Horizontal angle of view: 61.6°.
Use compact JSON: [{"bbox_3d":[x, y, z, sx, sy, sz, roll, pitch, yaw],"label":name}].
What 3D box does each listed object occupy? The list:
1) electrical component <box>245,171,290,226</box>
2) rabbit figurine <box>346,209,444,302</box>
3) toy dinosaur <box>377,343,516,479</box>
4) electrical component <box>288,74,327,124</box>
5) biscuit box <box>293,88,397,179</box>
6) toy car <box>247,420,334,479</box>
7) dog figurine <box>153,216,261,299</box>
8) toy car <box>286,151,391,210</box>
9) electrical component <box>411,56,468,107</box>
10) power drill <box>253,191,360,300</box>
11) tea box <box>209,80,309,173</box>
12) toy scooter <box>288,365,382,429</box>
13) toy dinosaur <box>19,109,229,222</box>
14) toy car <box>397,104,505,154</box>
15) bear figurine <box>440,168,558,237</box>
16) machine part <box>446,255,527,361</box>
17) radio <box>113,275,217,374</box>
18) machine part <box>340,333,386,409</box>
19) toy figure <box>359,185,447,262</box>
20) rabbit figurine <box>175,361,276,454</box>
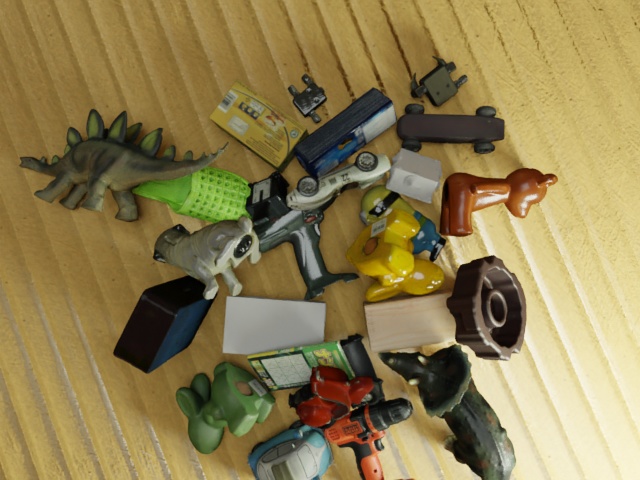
[{"bbox_3d":[-0.096,-0.066,0.994,0.075,0.047,0.119,-23,45,17],"label":"electrical component"},{"bbox_3d":[0.140,0.053,0.956,0.173,0.122,0.162,28,133,-27],"label":"rabbit figurine"},{"bbox_3d":[0.269,0.334,0.942,0.131,0.192,0.405,-35,85,3],"label":"toy dinosaur"},{"bbox_3d":[-0.018,-0.279,1.067,0.063,0.021,0.094,-38,86,0],"label":"electrical component"},{"bbox_3d":[0.048,-0.200,1.021,0.203,0.059,0.063,-36,55,-5],"label":"biscuit box"},{"bbox_3d":[-0.059,0.412,1.001,0.162,0.103,0.109,-22,86,0],"label":"toy car"},{"bbox_3d":[-0.218,-0.001,0.999,0.191,0.121,0.172,34,95,25],"label":"dog figurine"},{"bbox_3d":[0.032,-0.103,0.973,0.202,0.073,0.056,-24,83,-9],"label":"toy car"},{"bbox_3d":[0.227,-0.307,1.047,0.102,0.045,0.078,-44,115,3],"label":"electrical component"},{"bbox_3d":[-0.002,-0.003,1.027,0.232,0.086,0.207,-27,91,1],"label":"power drill"},{"bbox_3d":[-0.116,-0.220,1.047,0.170,0.068,0.098,38,90,3],"label":"tea box"},{"bbox_3d":[0.007,0.276,0.962,0.135,0.075,0.184,32,129,-34],"label":"toy scooter"},{"bbox_3d":[-0.386,-0.141,1.013,0.472,0.105,0.198,10,85,20],"label":"toy dinosaur"},{"bbox_3d":[0.249,-0.212,1.035,0.202,0.053,0.089,3,77,7],"label":"toy car"},{"bbox_3d":[0.328,-0.069,0.996,0.196,0.120,0.131,2,91,-2],"label":"bear figurine"},{"bbox_3d":[0.289,0.117,0.918,0.056,0.179,0.179,-15,86,47],"label":"machine part"},{"bbox_3d":[-0.269,0.145,0.962,0.073,0.229,0.131,29,94,5],"label":"radio"},{"bbox_3d":[0.075,0.250,1.033,0.084,0.039,0.138,-14,89,8],"label":"machine part"},{"bbox_3d":[0.157,-0.032,1.020,0.180,0.082,0.089,31,78,8],"label":"toy figure"},{"bbox_3d":[-0.199,0.325,1.009,0.159,0.121,0.170,42,105,7],"label":"rabbit figurine"}]
